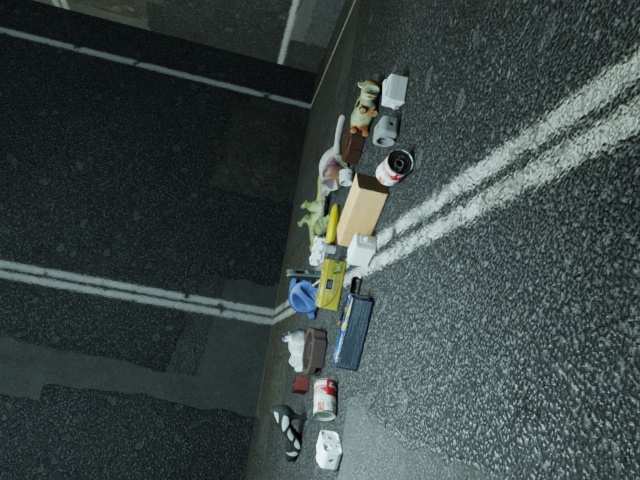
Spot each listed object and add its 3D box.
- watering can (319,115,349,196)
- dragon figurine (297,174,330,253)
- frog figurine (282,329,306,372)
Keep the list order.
[{"bbox_3d":[0.061,-0.340,2.137,0.228,0.104,0.343,-109,32,-70],"label":"watering can"},{"bbox_3d":[0.007,-0.116,2.300,0.247,0.122,0.403,-129,47,-56],"label":"dragon figurine"},{"bbox_3d":[-0.082,0.449,2.101,0.161,0.124,0.134,60,144,18],"label":"frog figurine"}]
